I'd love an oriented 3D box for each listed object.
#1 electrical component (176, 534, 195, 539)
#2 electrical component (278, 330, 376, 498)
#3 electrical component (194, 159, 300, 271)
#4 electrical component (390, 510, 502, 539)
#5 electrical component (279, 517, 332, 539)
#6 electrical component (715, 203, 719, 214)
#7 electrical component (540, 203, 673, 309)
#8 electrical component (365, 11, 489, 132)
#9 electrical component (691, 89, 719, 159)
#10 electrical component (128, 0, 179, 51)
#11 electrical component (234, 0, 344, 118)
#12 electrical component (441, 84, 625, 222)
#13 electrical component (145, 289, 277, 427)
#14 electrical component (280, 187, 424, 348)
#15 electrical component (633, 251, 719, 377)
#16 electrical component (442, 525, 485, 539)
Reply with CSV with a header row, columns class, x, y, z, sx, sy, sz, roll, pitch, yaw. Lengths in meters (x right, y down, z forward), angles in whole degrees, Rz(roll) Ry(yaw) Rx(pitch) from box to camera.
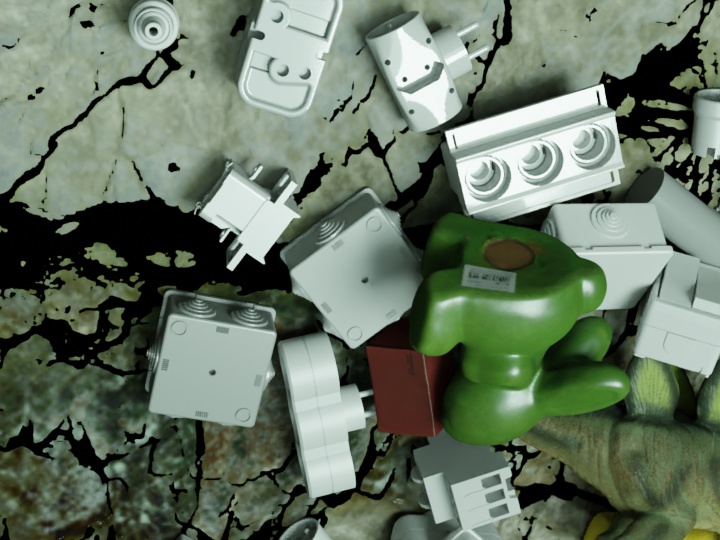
class,x,y,z,sx,sy,sz,roll,pitch,yaw
electrical component,-0.137,0.280,0.907,0.083,0.047,0.075,33,101,-19
electrical component,-0.018,0.113,0.865,0.074,0.052,0.138,-12,112,-9
electrical component,-0.085,-0.045,0.801,0.064,0.042,0.081,35,100,-16
electrical component,0.075,0.245,0.926,0.095,0.059,0.053,7,108,-13
electrical component,-0.032,0.255,0.919,0.043,0.043,0.081,-34,112,3
electrical component,0.339,-0.075,0.856,0.061,0.061,0.096,12,107,-14
electrical component,0.182,-0.011,0.837,0.100,0.048,0.099,-1,149,-10
electrical component,0.056,-0.153,0.785,0.079,0.043,0.077,-28,112,1
electrical component,0.280,-0.115,0.843,0.040,0.040,0.046,-5,116,-9
electrical component,-0.141,-0.167,0.735,0.035,0.061,0.035,-3,110,-9
electrical component,-0.052,-0.161,0.754,0.054,0.059,0.095,15,106,-15
electrical component,0.127,-0.088,0.812,0.121,0.063,0.078,-17,112,-4
electrical component,-0.115,0.070,0.833,0.100,0.048,0.099,11,108,-14
electrical component,0.000,0.000,0.829,0.100,0.048,0.099,-36,112,4
electrical component,0.260,0.028,0.855,0.062,0.096,0.061,17,124,12
electrical component,0.086,0.282,0.877,0.109,0.056,0.109,-44,111,7
